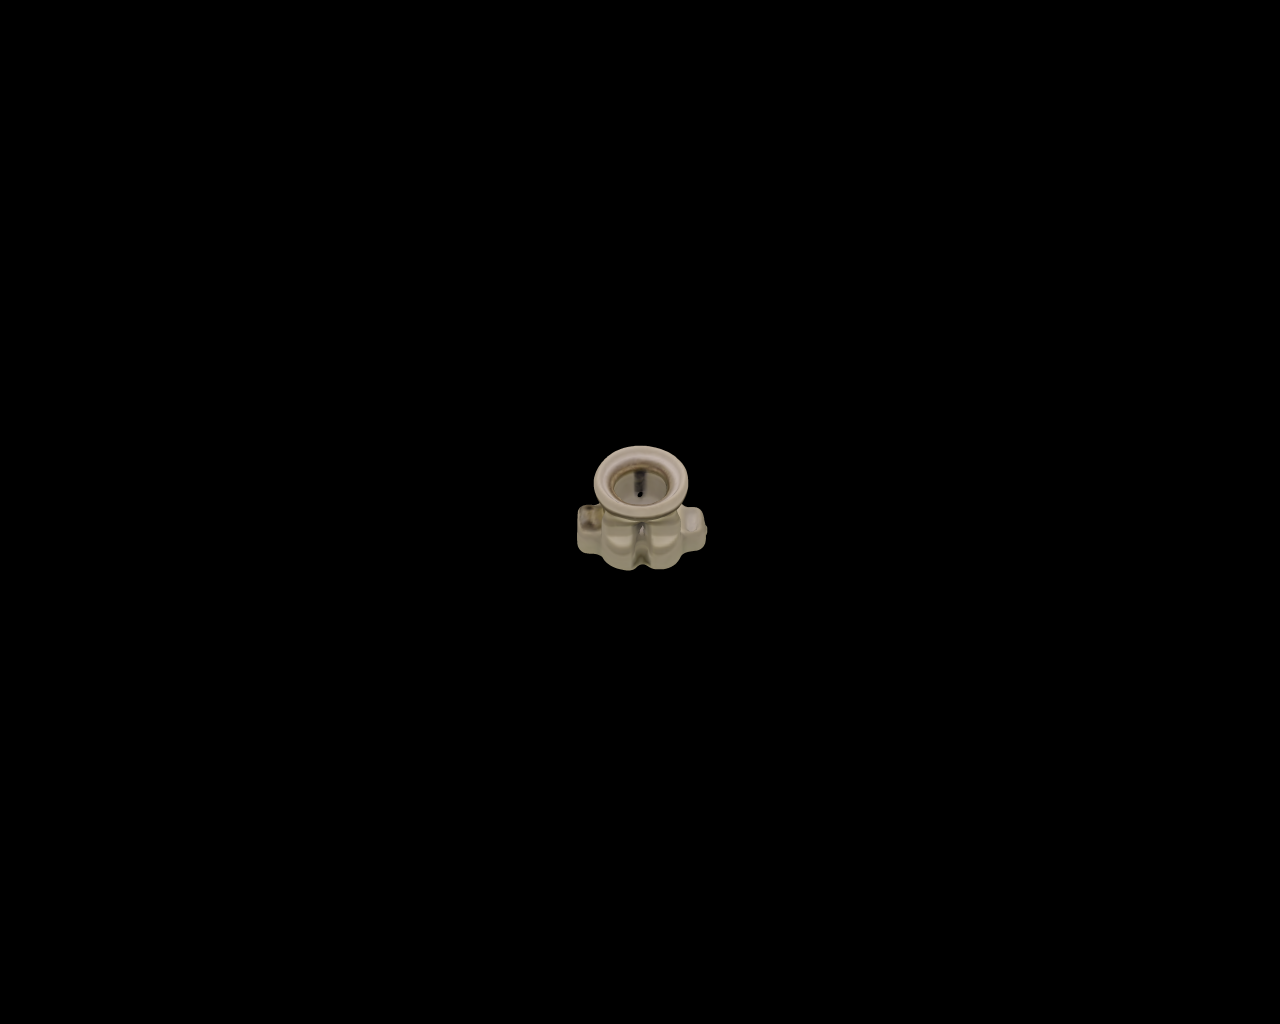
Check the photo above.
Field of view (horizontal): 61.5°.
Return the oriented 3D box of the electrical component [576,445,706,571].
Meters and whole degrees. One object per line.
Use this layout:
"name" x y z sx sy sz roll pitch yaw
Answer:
"electrical component" 0.001 -0.003 0.650 0.078 0.058 0.056 0 -43 0
